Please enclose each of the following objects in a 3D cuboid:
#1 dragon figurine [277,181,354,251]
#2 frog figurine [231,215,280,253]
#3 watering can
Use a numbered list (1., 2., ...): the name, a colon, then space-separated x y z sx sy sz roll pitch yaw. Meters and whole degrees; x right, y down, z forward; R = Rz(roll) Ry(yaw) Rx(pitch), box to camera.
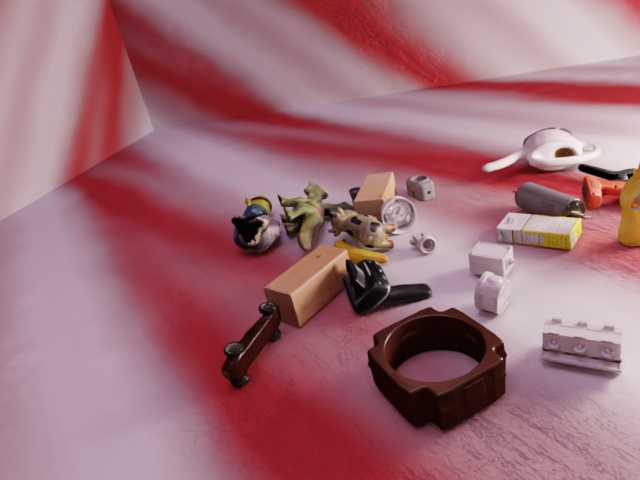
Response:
1. dragon figurine: 0.005 -0.079 1.569 0.243 0.119 0.418 -10 31 -14
2. frog figurine: -0.182 -0.017 1.548 0.137 0.124 0.158 -15 -12 13
3. watering can: 0.691 -0.278 1.636 0.347 0.102 0.229 -4 26 16
